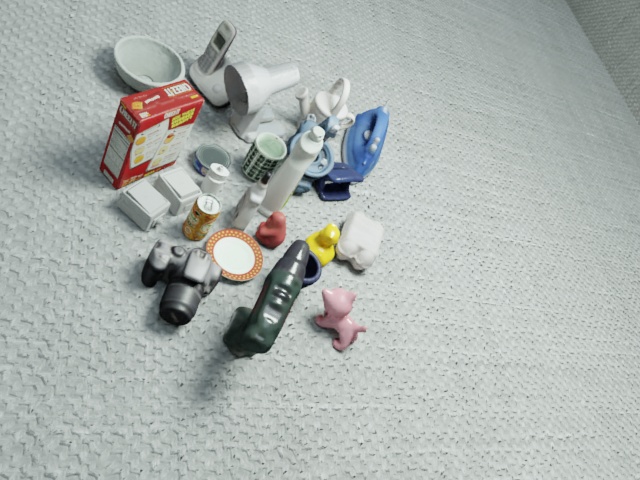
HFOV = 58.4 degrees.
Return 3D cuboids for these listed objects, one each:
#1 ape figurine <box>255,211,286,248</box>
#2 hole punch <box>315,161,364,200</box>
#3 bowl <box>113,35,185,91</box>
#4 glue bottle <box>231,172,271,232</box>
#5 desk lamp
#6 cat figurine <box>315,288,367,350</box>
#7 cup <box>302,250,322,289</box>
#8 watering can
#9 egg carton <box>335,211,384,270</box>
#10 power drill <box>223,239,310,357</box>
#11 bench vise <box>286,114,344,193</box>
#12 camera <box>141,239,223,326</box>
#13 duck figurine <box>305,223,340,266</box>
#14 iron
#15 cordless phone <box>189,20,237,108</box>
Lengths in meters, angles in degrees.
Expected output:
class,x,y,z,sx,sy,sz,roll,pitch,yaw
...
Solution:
class,x,y,z,sx,sy,sz,roll,pitch,yaw
ape figurine,-0.103,-0.031,1.282,0.078,0.092,0.076,-22,71,-41
hole punch,0.042,-0.165,1.476,0.109,0.091,0.101,-7,62,-36
bowl,-0.413,-0.405,1.369,0.168,0.074,0.167,17,50,-22
glue bottle,-0.144,-0.090,1.242,0.037,0.173,0.078,22,48,-18
desk lamp,-0.150,-0.346,1.400,0.204,0.213,0.118,-19,70,-41
cat figurine,0.048,0.157,1.223,0.128,0.117,0.067,48,46,7
cup,-0.062,0.080,1.224,0.091,0.094,0.118,46,46,5
watering can,0.017,-0.350,1.525,0.173,0.193,0.101,-4,60,-35
egg carton,0.097,0.001,1.404,0.107,0.069,0.150,30,47,-11
power drill,-0.103,0.127,1.084,0.076,0.208,0.230,29,47,-11
bench vise,-0.022,-0.250,1.407,0.122,0.219,0.207,0,58,-33
camera,-0.267,0.081,1.086,0.143,0.100,0.137,25,48,-15
duck figurine,0.012,0.005,1.334,0.078,0.086,0.104,30,46,-10
iron,0.141,-0.277,1.588,0.119,0.141,0.258,27,47,-14
cordless phone,-0.239,-0.439,1.430,0.147,0.184,0.094,49,46,8
